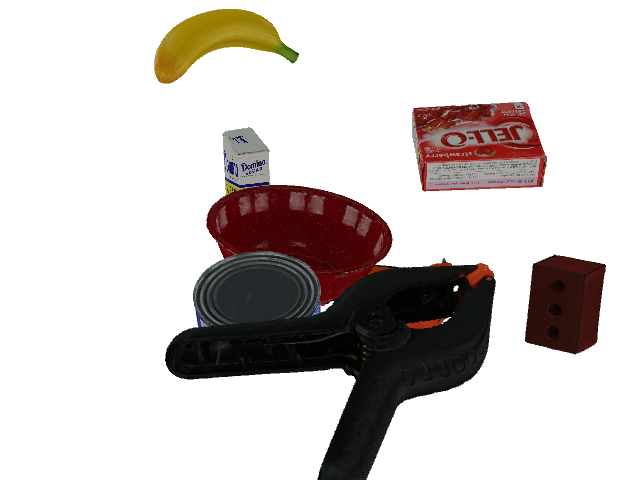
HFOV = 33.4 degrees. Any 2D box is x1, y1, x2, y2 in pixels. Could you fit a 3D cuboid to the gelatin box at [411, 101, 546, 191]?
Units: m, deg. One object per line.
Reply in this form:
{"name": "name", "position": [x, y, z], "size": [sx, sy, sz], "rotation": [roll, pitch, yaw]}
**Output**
{"name": "gelatin box", "position": [0.114, -0.070, 0.780], "size": [0.089, 0.030, 0.073], "rotation": [-3, 39, 0]}

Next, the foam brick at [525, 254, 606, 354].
{"name": "foam brick", "position": [0.224, 0.058, 0.979], "size": [0.053, 0.078, 0.051], "rotation": [12, 17, 34]}

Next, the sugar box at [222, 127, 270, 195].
{"name": "sugar box", "position": [-0.090, -0.042, 1.326], "size": [0.048, 0.176, 0.093], "rotation": [-10, 25, -14]}

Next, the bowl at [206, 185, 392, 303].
{"name": "bowl", "position": [-0.020, 0.010, 0.930], "size": [0.162, 0.055, 0.162], "rotation": [6, 28, -3]}

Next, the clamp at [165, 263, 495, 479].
{"name": "clamp", "position": [0.027, 0.059, 0.501], "size": [0.171, 0.039, 0.120], "rotation": [-20, 47, -26]}

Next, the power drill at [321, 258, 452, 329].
{"name": "power drill", "position": [0.039, 0.060, 1.153], "size": [0.188, 0.057, 0.184], "rotation": [9, 29, 22]}

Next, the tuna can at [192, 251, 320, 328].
{"name": "tuna can", "position": [-0.042, 0.046, 0.722], "size": [0.086, 0.034, 0.086], "rotation": [-2, 38, 1]}

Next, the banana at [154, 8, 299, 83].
{"name": "banana", "position": [-0.100, -0.193, 1.034], "size": [0.070, 0.037, 0.197], "rotation": [44, 38, 20]}
